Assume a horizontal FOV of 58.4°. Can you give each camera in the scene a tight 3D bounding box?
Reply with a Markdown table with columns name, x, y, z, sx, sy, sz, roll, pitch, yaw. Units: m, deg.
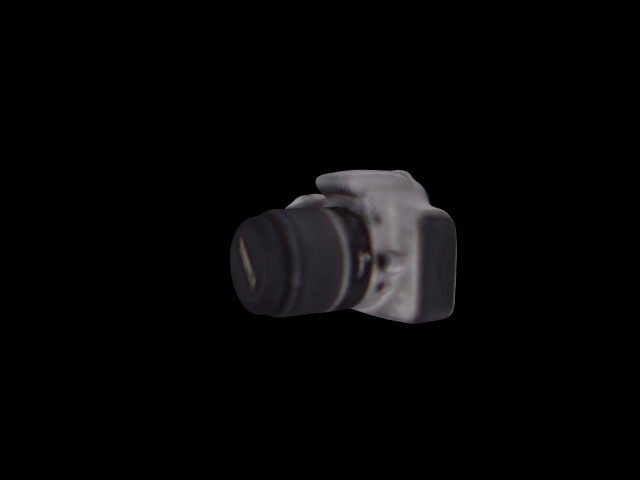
| name | x | y | z | sx | sy | sz | roll | pitch | yaw |
| --- | --- | --- | --- | --- | --- | --- | --- | --- | --- |
| camera | 0.004 | 0.001 | 0.400 | 0.137 | 0.101 | 0.142 | -3 | 6 | -33 |
